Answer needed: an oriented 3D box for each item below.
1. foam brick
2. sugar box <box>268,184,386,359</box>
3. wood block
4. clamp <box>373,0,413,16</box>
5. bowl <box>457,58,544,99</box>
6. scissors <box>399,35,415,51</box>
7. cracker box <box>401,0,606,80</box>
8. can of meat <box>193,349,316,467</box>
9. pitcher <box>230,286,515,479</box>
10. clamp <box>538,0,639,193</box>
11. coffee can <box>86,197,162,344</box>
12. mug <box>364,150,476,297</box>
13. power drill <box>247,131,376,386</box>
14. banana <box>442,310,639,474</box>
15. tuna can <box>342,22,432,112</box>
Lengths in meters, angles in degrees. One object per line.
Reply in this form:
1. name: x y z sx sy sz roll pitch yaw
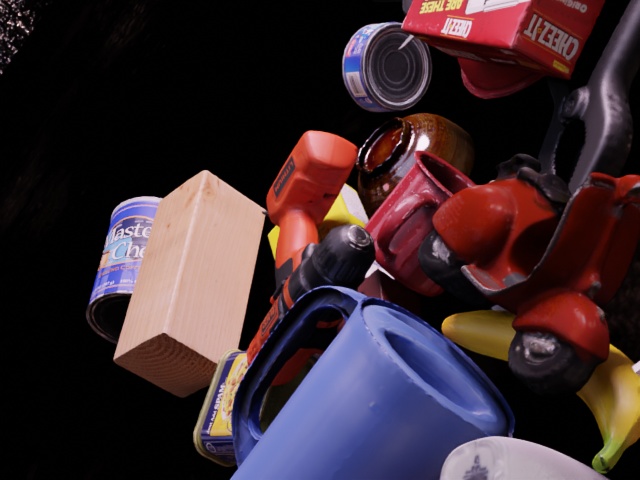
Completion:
1. foam brick: 0.049 0.074 0.842 0.053 0.051 0.078 -40 33 27
2. sugar box: 0.009 0.022 0.963 0.093 0.048 0.176 -46 29 17
3. wood block: -0.132 0.044 1.106 0.090 0.090 0.206 -30 39 39
4. clamp: 0.118 -0.278 1.111 0.120 0.039 0.172 -54 34 13
5. bowl: 0.170 -0.206 0.942 0.162 0.055 0.162 -38 33 30
6. scissors: 0.154 -0.253 1.013 0.096 0.016 0.201 -1 47 48
7. cracker box: 0.169 -0.241 0.827 0.164 0.072 0.214 32 100 61
8. can of meat: -0.053 0.143 0.922 0.084 0.057 0.102 -14 50 48
9. pitcher: 0.003 0.160 0.740 0.243 0.145 0.149 -51 21 15
10. clamp: 0.201 -0.100 0.774 0.165 0.036 0.210 139 147 -60
11. coffee can: -0.198 0.036 1.202 0.103 0.102 0.140 -33 37 36
12. mug: 0.081 -0.010 0.824 0.093 0.117 0.082 45 110 20
13. power drill: -0.006 0.001 0.861 0.185 0.057 0.187 125 158 -43
14. banana: 0.150 0.079 0.677 0.198 0.069 0.037 -140 42 -63
15. tuna can: 0.065 -0.166 1.027 0.034 0.086 0.086 9 68 57
